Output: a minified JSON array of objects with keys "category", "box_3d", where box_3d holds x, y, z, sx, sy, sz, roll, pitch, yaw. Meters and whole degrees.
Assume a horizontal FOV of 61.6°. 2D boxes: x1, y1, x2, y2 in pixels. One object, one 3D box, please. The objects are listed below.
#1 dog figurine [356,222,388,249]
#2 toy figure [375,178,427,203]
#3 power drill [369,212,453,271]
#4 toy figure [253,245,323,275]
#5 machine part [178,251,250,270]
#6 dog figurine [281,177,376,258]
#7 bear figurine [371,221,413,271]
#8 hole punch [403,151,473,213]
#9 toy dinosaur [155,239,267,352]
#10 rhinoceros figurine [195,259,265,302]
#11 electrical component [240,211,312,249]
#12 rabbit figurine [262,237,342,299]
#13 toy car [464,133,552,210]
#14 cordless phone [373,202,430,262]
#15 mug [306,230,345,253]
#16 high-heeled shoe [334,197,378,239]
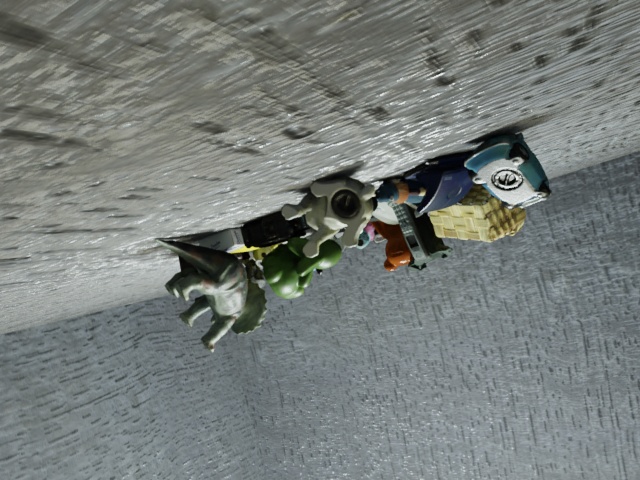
[{"category":"dog figurine","box_3d":[0.131,-0.035,1.639,0.192,0.108,0.219,-18,-179,-9]},{"category":"toy figure","box_3d":[0.169,-0.102,1.112,0.154,0.058,0.064,-6,164,-41]},{"category":"power drill","box_3d":[0.224,-0.030,1.318,0.232,0.207,0.086,-28,149,27]},{"category":"toy figure","box_3d":[-0.081,0.044,1.364,0.180,0.082,0.089,8,-176,-6]},{"category":"machine part","box_3d":[-0.269,0.041,1.363,0.179,0.056,0.179,-15,176,-1]},{"category":"dog figurine","box_3d":[0.041,-0.065,0.951,0.172,0.121,0.190,-15,-168,24]},{"category":"bear figurine","box_3d":[0.213,-0.022,1.445,0.120,0.195,0.132,-22,175,29]},{"category":"hole punch","box_3d":[0.243,-0.113,1.047,0.142,0.092,0.116,-10,170,-31]},{"category":"toy dinosaur","box_3d":[-0.217,0.098,1.159,0.192,0.131,0.404,-40,149,-28]},{"category":"rhinoceros figurine","box_3d":[-0.231,0.117,1.373,0.190,0.112,0.073,-23,177,5]},{"category":"electrical component","box_3d":[-0.087,-0.025,1.149,0.134,0.058,0.115,-17,178,17]},{"category":"rabbit figurine","box_3d":[-0.038,0.039,1.169,0.170,0.121,0.159,-25,164,3]},{"category":"toy car","box_3d":[0.341,-0.134,0.954,0.161,0.103,0.109,35,143,-22]},{"category":"cordless phone","box_3d":[0.189,-0.034,1.239,0.089,0.184,0.146,-19,178,-28]},{"category":"mug","box_3d":[-0.003,-0.004,1.318,0.109,0.107,0.080,-46,140,5]},{"category":"high-heeled shoe","box_3d":[0.067,-0.065,1.170,0.145,0.086,0.249,-35,-172,15]}]
